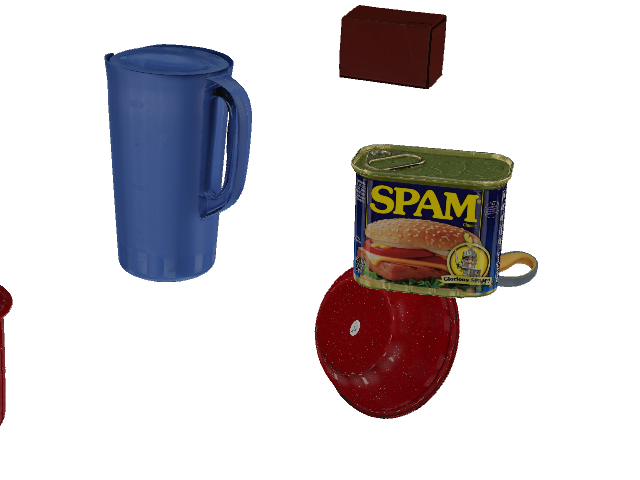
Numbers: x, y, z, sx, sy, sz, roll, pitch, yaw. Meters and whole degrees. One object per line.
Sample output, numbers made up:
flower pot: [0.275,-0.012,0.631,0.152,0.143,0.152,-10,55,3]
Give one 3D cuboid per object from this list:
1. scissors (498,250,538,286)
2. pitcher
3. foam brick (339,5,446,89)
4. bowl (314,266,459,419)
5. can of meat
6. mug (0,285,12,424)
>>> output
scissors: [0.144,0.031,1.142,0.201,0.016,0.096,-9,41,-30]
pitcher: [-0.155,-0.080,1.141,0.145,0.243,0.149,-1,23,-11]
foam brick: [0.059,-0.160,0.878,0.078,0.051,0.053,11,26,17]
bowl: [0.048,0.083,0.991,0.162,0.162,0.055,0,-10,42]
can of meat: [0.071,-0.012,0.698,0.102,0.084,0.057,6,24,12]
mug: [-0.234,0.077,0.622,0.093,0.081,0.117,12,22,19]
